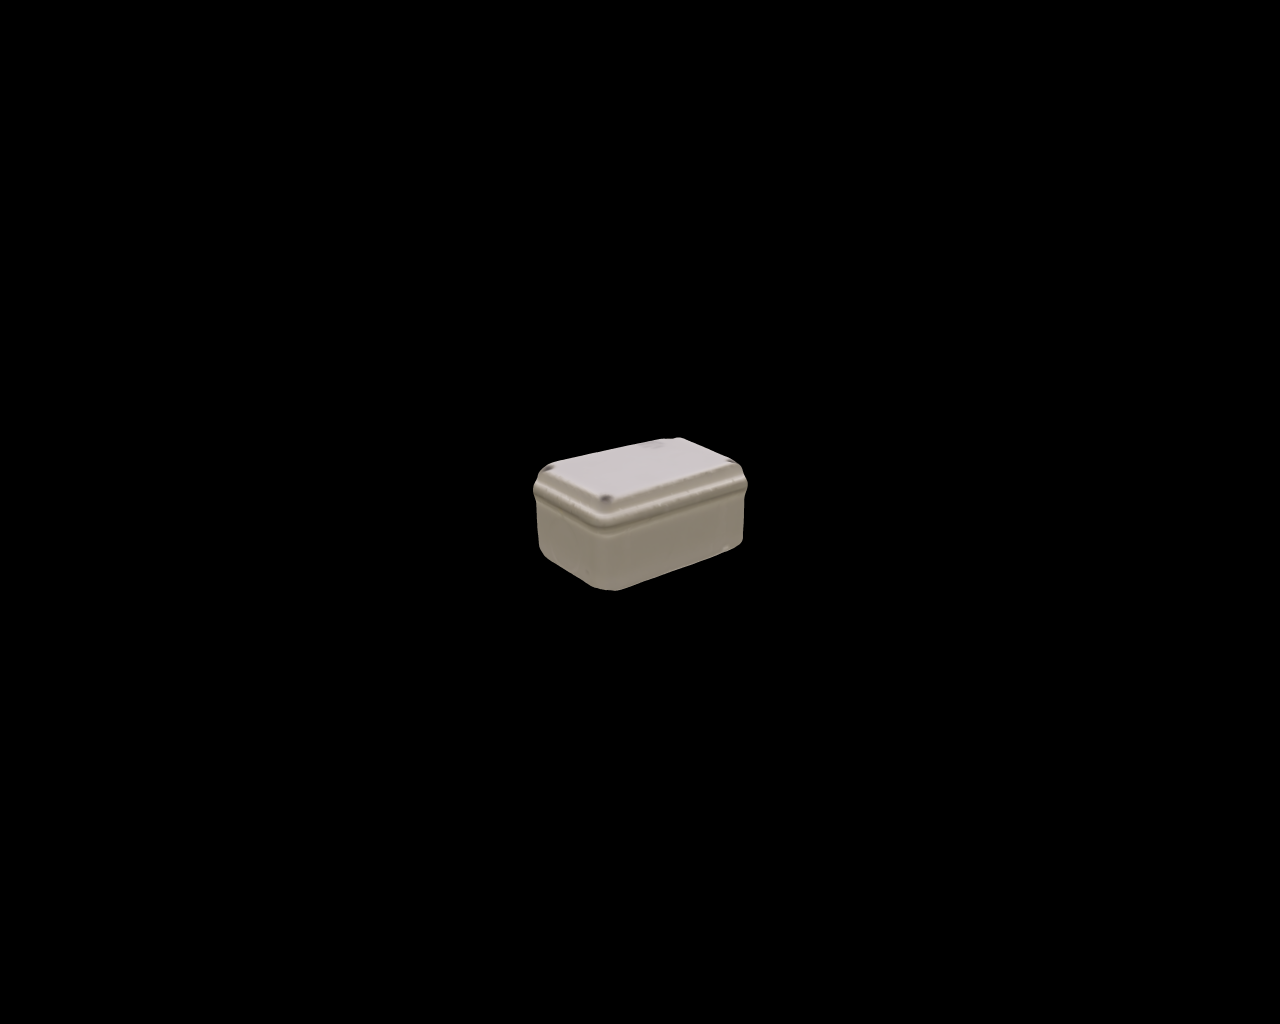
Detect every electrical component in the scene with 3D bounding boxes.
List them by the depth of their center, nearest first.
[{"bbox_3d":[0.001,-0.003,0.650,0.113,0.057,0.078,-16,27,-34],"label":"electrical component"}]
